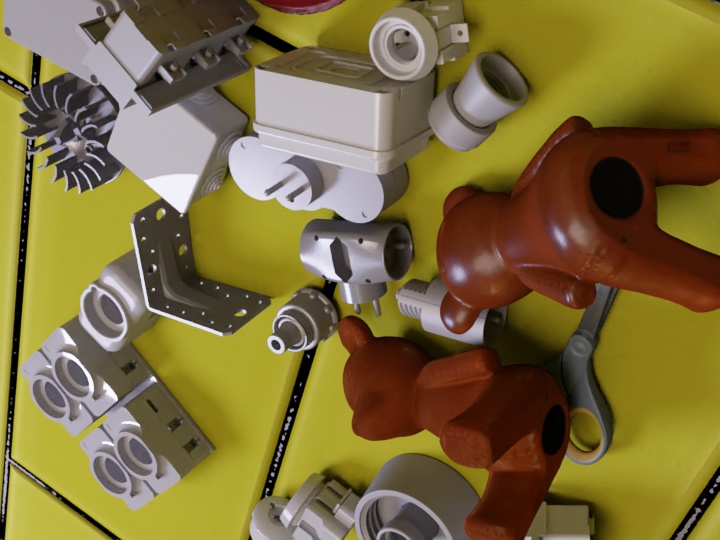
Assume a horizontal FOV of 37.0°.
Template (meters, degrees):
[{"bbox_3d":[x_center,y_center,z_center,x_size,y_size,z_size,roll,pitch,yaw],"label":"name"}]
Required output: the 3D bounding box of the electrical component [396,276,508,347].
[{"bbox_3d":[0.064,0.028,0.804,0.081,0.043,0.043,15,123,28],"label":"electrical component"}]

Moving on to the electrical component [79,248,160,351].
[{"bbox_3d":[-0.215,0.028,0.985,0.054,0.059,0.095,45,131,5],"label":"electrical component"}]

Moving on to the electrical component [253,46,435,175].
[{"bbox_3d":[-0.011,-0.113,0.753,0.113,0.078,0.057,16,120,27],"label":"electrical component"}]

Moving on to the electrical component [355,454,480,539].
[{"bbox_3d":[0.046,0.218,0.912,0.108,0.060,0.108,16,123,27],"label":"electrical component"}]

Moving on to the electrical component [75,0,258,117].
[{"bbox_3d":[-0.132,-0.168,0.777,0.078,0.121,0.063,50,129,1],"label":"electrical component"}]

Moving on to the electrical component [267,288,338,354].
[{"bbox_3d":[-0.051,0.047,0.881,0.048,0.062,0.048,17,123,27],"label":"electrical component"}]

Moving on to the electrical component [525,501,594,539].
[{"bbox_3d":[0.155,0.244,0.849,0.063,0.078,0.121,-2,116,11],"label":"electrical component"}]

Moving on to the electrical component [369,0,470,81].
[{"bbox_3d":[0.038,-0.153,0.712,0.066,0.055,0.048,6,118,32],"label":"electrical component"}]

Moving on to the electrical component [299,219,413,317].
[{"bbox_3d":[0.000,0.000,0.832,0.077,0.043,0.079,5,118,33],"label":"electrical component"}]

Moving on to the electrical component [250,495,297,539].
[{"bbox_3d":[-0.085,0.250,1.033,0.048,0.048,0.062,38,137,11],"label":"electrical component"}]

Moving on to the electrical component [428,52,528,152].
[{"bbox_3d":[0.078,-0.111,0.716,0.045,0.045,0.055,49,132,1],"label":"electrical component"}]

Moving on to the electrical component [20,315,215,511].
[{"bbox_3d":[-0.246,0.140,1.069,0.186,0.060,0.105,51,132,-1],"label":"electrical component"}]

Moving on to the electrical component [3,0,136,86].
[{"bbox_3d":[-0.226,-0.206,0.863,0.113,0.057,0.078,30,128,18],"label":"electrical component"}]

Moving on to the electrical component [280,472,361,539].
[{"bbox_3d":[-0.034,0.221,0.972,0.057,0.058,0.078,36,130,10],"label":"electrical component"}]

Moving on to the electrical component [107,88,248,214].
[{"bbox_3d":[-0.146,-0.110,0.868,0.100,0.048,0.099,40,131,10],"label":"electrical component"}]

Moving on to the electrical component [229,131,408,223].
[{"bbox_3d":[-0.042,-0.068,0.802,0.138,0.074,0.052,15,122,28],"label":"electrical component"}]
